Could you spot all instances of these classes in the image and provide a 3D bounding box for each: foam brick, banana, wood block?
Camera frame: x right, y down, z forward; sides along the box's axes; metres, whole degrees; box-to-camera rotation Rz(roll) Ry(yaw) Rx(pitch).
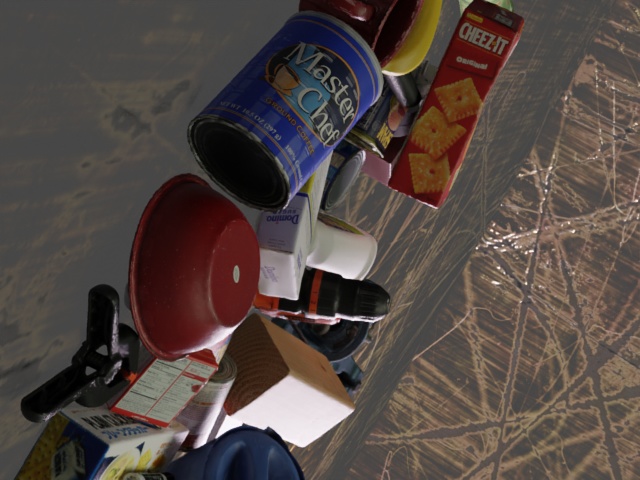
[{"bbox_3d":[0.082,-0.114,1.369,0.053,0.051,0.078,-55,166,-16],"label":"foam brick"},{"bbox_3d":[0.094,-0.237,1.037,0.069,0.037,0.198,38,65,-56],"label":"banana"},{"bbox_3d":[-0.047,0.173,1.286,0.090,0.091,0.206,-37,150,8],"label":"wood block"}]

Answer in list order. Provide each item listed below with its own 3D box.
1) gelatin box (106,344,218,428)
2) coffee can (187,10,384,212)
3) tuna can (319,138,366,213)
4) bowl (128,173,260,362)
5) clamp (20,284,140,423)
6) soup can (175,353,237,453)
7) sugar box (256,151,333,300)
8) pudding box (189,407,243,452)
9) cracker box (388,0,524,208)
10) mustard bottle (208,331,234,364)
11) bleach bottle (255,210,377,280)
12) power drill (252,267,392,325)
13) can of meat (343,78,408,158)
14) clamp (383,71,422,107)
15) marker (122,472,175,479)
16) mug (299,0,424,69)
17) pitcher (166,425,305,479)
[{"bbox_3d":[-0.152,0.132,1.017,0.073,0.030,0.089,28,109,-44],"label":"gelatin box"},{"bbox_3d":[-0.027,-0.107,0.882,0.140,0.103,0.103,-51,165,-27],"label":"coffee can"},{"bbox_3d":[0.017,-0.076,1.255,0.086,0.034,0.086,-53,165,-21],"label":"tuna can"},{"bbox_3d":[-0.095,0.026,0.899,0.162,0.055,0.162,6,90,-67],"label":"bowl"},{"bbox_3d":[-0.185,0.094,0.902,0.120,0.039,0.171,-55,171,1],"label":"clamp"},{"bbox_3d":[-0.139,0.172,1.172,0.068,0.068,0.102,-31,150,-62],"label":"soup can"},{"bbox_3d":[-0.025,-0.042,1.025,0.093,0.048,0.176,88,15,-58],"label":"sugar box"},{"bbox_3d":[-0.125,0.224,1.404,0.114,0.039,0.090,-65,164,18],"label":"pudding box"},{"bbox_3d":[0.157,-0.160,1.215,0.164,0.072,0.214,-56,170,-69],"label":"cracker box"},{"bbox_3d":[-0.121,0.086,1.067,0.096,0.058,0.192,-27,148,-52],"label":"mustard bottle"},{"bbox_3d":[-0.008,0.001,1.189,0.068,0.103,0.250,-64,167,3],"label":"bleach bottle"},{"bbox_3d":[-0.012,0.060,1.180,0.187,0.184,0.057,64,37,-81],"label":"power drill"},{"bbox_3d":[0.063,-0.149,1.214,0.084,0.057,0.102,-61,166,0],"label":"can of meat"},{"bbox_3d":[0.066,-0.220,1.070,0.209,0.036,0.164,-6,107,-62],"label":"clamp"},{"bbox_3d":[-0.164,0.235,1.034,0.020,0.020,0.121,-57,167,-6],"label":"marker"},{"bbox_3d":[0.031,-0.204,0.919,0.093,0.081,0.117,-63,166,20],"label":"mug"},{"bbox_3d":[-0.140,0.303,1.152,0.148,0.145,0.243,-3,159,-44],"label":"pitcher"}]
